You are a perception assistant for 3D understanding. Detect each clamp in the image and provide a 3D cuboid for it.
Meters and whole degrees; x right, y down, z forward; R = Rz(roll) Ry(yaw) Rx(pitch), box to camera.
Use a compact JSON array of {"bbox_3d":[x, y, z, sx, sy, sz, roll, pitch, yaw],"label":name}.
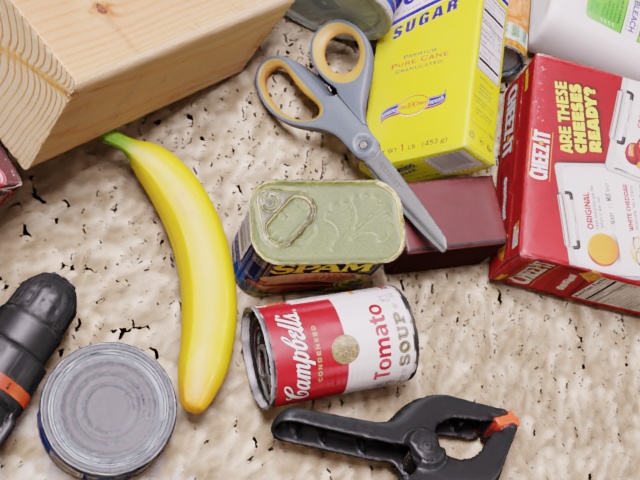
[{"bbox_3d":[0.054,0.137,0.694,0.171,0.039,0.120,-19,65,-39],"label":"clamp"}]

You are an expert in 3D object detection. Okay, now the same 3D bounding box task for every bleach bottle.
[{"bbox_3d":[0.290,-0.159,0.859,0.250,0.068,0.102,18,69,-10],"label":"bleach bottle"}]

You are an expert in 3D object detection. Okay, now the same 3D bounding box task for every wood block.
[{"bbox_3d":[-0.124,-0.138,0.689,0.091,0.090,0.205,50,44,5],"label":"wood block"}]

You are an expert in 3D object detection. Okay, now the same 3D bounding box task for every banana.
[{"bbox_3d":[-0.090,0.015,0.709,0.069,0.037,0.198,-14,76,-29],"label":"banana"}]

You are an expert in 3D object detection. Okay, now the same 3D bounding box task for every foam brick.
[{"bbox_3d":[0.084,-0.010,0.758,0.078,0.053,0.051,-6,73,-18],"label":"foam brick"}]

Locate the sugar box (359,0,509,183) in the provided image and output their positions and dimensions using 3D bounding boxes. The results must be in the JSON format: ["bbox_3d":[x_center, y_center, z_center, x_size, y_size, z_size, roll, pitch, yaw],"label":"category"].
[{"bbox_3d":[0.085,-0.130,0.776,0.048,0.094,0.176,28,61,-46],"label":"sugar box"}]

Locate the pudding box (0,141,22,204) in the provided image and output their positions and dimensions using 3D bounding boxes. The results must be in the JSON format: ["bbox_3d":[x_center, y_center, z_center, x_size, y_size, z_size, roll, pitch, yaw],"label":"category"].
[{"bbox_3d":[-0.248,-0.056,0.667,0.113,0.090,0.039,60,26,12],"label":"pudding box"}]

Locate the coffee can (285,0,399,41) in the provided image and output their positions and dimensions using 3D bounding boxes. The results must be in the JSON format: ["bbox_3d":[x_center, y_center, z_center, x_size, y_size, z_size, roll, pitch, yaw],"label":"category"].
[{"bbox_3d":[0.026,-0.232,0.779,0.102,0.103,0.140,22,78,-7],"label":"coffee can"}]

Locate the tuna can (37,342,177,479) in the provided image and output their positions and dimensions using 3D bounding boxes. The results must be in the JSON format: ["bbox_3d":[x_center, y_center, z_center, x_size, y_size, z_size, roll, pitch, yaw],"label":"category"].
[{"bbox_3d":[-0.133,0.108,0.669,0.086,0.034,0.086,5,70,-13],"label":"tuna can"}]

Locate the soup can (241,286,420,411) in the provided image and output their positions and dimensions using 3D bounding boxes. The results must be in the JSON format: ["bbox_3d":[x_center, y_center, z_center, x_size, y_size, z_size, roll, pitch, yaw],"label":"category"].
[{"bbox_3d":[0.006,0.070,0.701,0.102,0.069,0.068,-8,74,-18],"label":"soup can"}]

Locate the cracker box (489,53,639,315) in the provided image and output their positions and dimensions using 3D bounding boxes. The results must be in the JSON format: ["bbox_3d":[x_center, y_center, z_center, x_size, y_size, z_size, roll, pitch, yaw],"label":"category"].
[{"bbox_3d":[0.240,-0.030,0.796,0.213,0.072,0.164,13,67,-9],"label":"cracker box"}]

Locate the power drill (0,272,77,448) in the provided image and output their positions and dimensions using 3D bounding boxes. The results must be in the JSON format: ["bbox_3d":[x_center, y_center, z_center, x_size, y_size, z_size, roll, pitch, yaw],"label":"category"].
[{"bbox_3d":[-0.245,0.055,0.605,0.187,0.057,0.184,45,62,-29],"label":"power drill"}]

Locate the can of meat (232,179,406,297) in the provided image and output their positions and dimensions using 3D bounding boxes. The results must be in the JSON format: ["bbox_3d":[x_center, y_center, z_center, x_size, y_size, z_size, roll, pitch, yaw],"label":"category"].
[{"bbox_3d":[-0.005,0.001,0.713,0.102,0.084,0.057,-1,72,-15],"label":"can of meat"}]

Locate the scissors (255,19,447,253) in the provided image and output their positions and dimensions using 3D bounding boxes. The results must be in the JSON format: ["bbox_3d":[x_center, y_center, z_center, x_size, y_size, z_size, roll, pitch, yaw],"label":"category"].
[{"bbox_3d":[0.038,-0.083,0.742,0.202,0.016,0.096,37,89,26],"label":"scissors"}]
